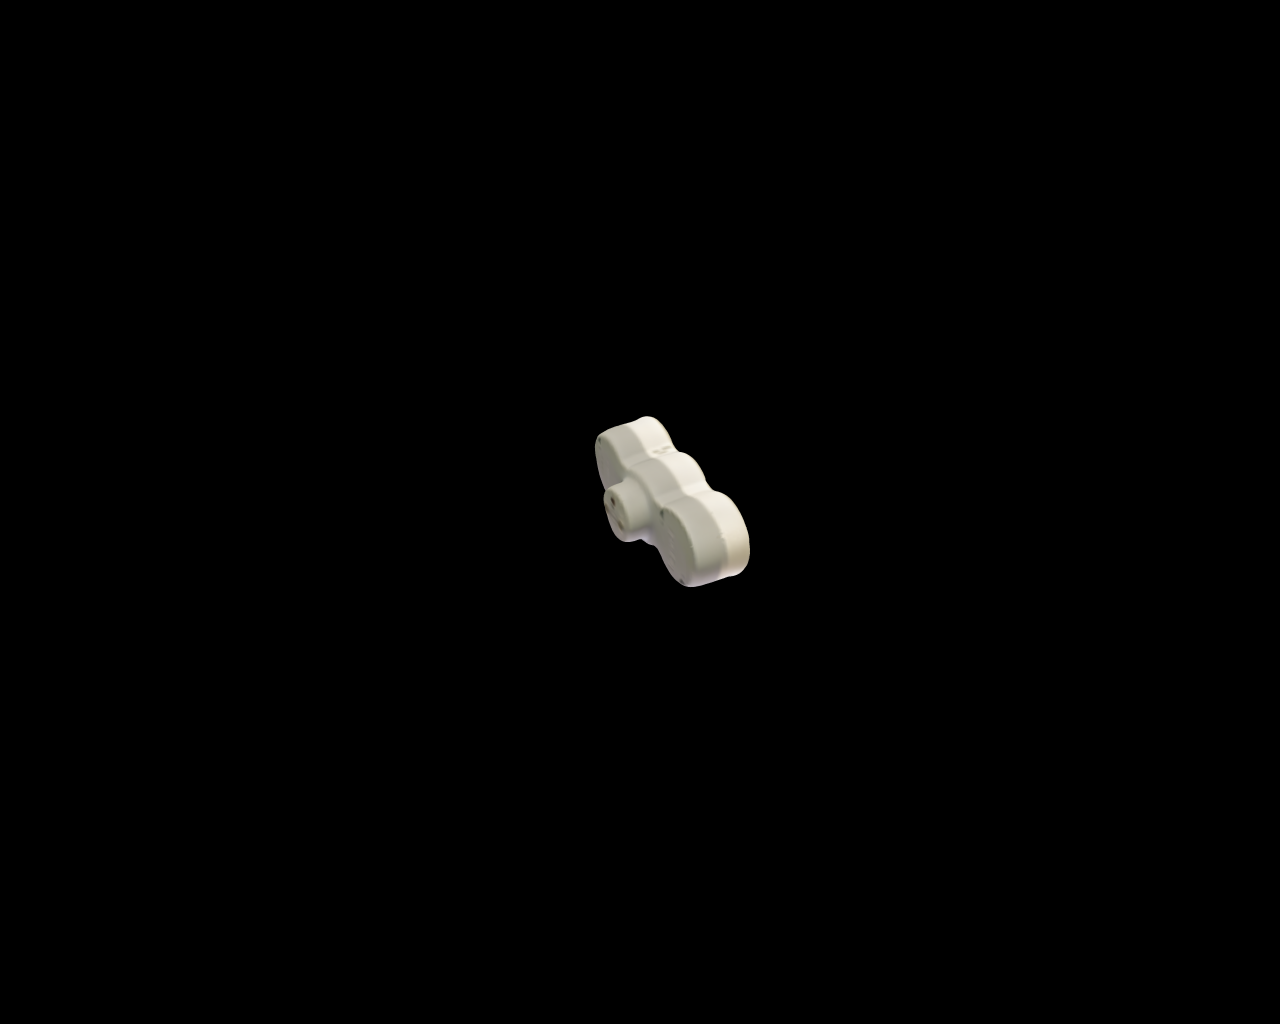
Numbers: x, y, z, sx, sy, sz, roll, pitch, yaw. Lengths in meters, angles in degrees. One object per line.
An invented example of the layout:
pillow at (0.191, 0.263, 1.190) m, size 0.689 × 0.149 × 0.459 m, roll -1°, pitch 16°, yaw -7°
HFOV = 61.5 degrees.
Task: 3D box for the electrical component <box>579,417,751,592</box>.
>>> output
electrical component at (0.001, -0.003, 0.650) m, size 0.074 × 0.052 × 0.138 m, roll -17°, pitch 41°, yaw -21°
